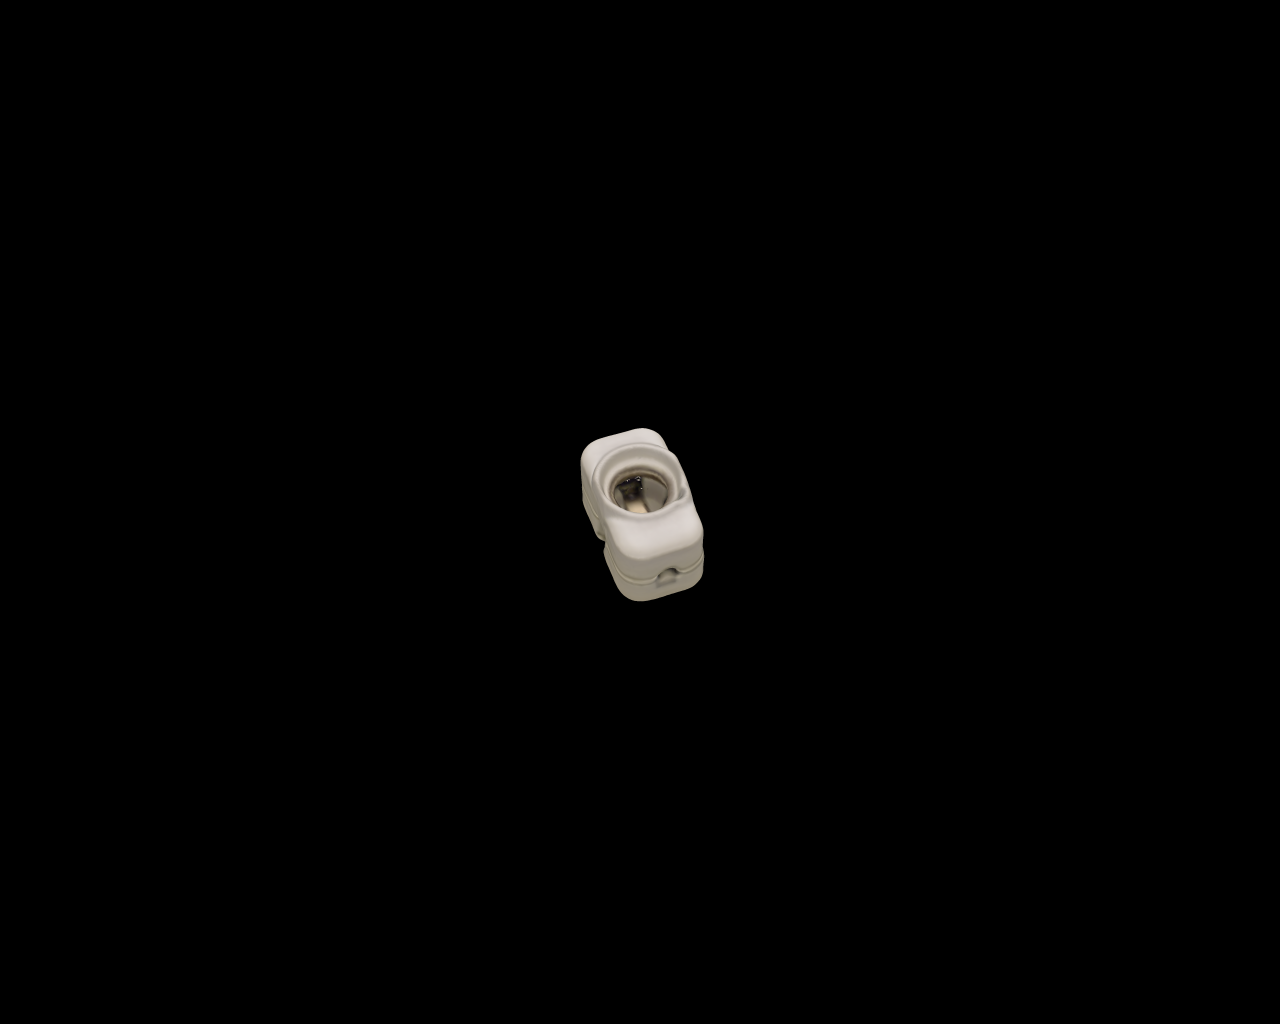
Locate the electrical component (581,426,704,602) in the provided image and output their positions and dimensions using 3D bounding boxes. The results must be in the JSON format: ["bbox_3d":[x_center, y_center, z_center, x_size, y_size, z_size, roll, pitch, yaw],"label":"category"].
[{"bbox_3d":[0.001,-0.003,0.650,0.054,0.095,0.059,-15,-36,-11],"label":"electrical component"}]
